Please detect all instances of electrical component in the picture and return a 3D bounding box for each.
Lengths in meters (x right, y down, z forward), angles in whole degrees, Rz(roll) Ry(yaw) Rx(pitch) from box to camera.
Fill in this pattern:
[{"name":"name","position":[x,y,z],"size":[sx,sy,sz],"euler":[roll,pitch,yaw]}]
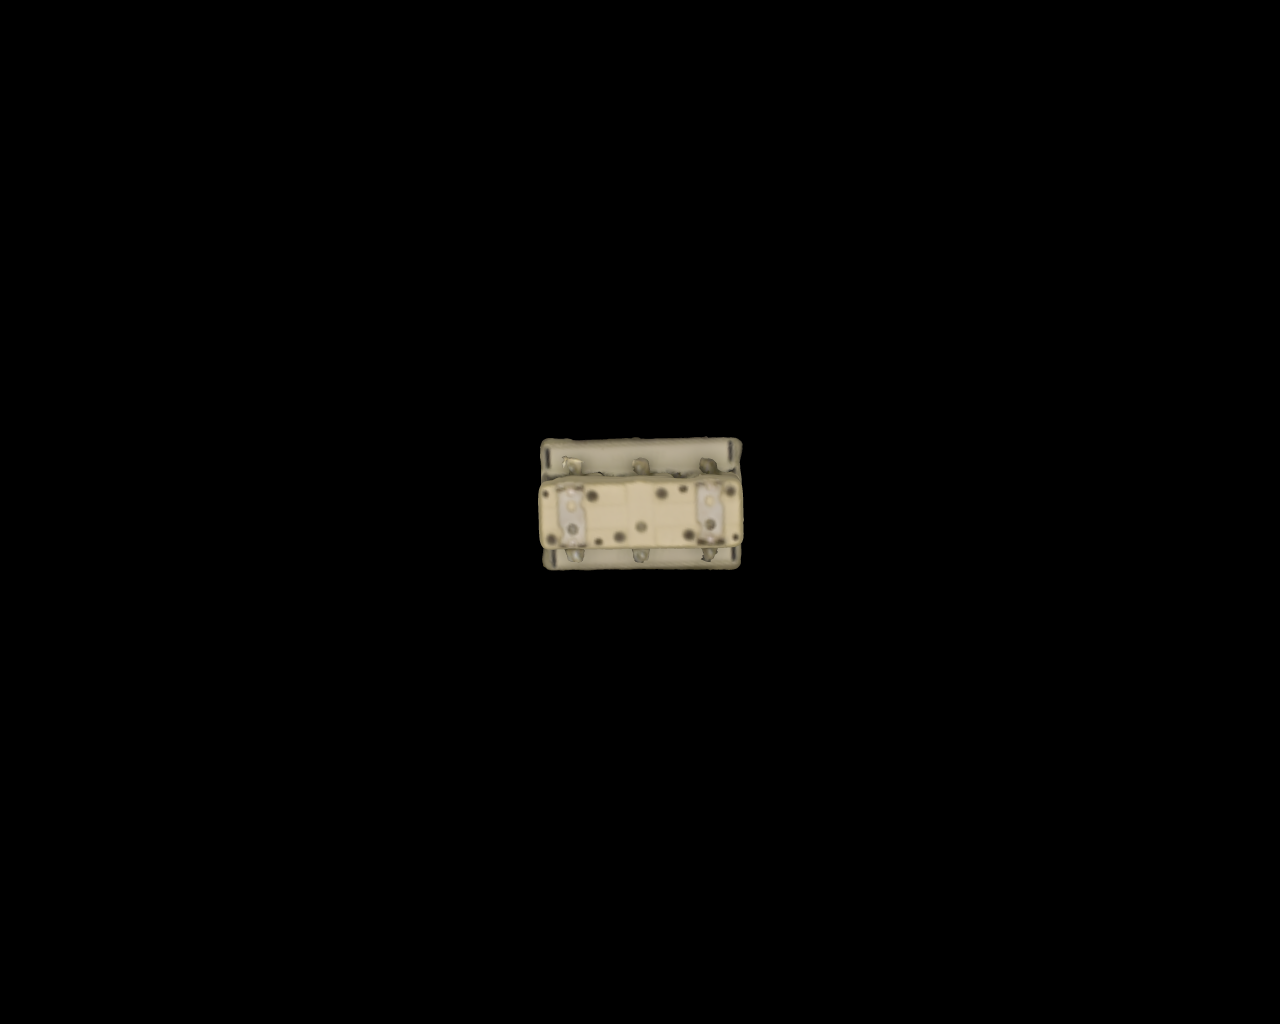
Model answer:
[{"name":"electrical component","position":[0.001,-0.003,0.650],"size":[0.121,0.078,0.063],"euler":[0,9,0]}]
